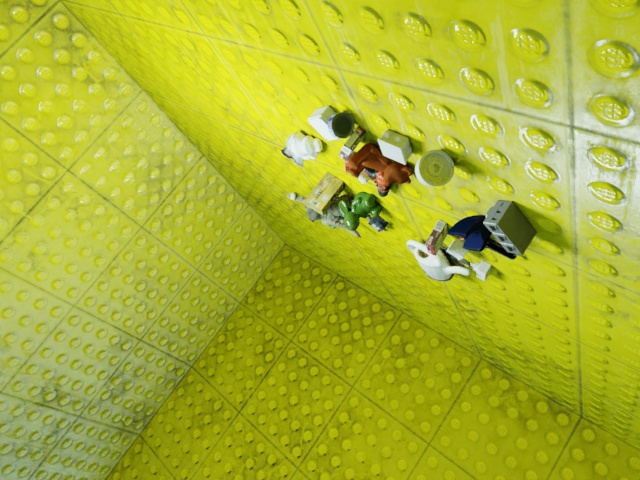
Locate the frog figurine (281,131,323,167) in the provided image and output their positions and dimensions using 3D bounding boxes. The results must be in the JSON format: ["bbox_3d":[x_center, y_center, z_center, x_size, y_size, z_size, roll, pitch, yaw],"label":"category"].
[{"bbox_3d":[-0.058,-0.383,2.077,0.157,0.125,0.136,-30,108,37],"label":"frog figurine"}]

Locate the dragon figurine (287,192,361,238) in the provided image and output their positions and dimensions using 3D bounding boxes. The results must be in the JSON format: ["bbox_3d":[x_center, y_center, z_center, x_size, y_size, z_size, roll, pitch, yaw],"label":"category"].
[{"bbox_3d":[0.008,-0.128,2.545,0.414,0.121,0.243,34,-166,23],"label":"dragon figurine"}]

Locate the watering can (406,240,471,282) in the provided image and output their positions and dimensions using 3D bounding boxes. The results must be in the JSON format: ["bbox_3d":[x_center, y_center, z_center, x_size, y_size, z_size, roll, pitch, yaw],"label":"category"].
[{"bbox_3d":[0.514,0.108,2.195,0.352,0.104,0.220,33,170,42],"label":"watering can"}]
